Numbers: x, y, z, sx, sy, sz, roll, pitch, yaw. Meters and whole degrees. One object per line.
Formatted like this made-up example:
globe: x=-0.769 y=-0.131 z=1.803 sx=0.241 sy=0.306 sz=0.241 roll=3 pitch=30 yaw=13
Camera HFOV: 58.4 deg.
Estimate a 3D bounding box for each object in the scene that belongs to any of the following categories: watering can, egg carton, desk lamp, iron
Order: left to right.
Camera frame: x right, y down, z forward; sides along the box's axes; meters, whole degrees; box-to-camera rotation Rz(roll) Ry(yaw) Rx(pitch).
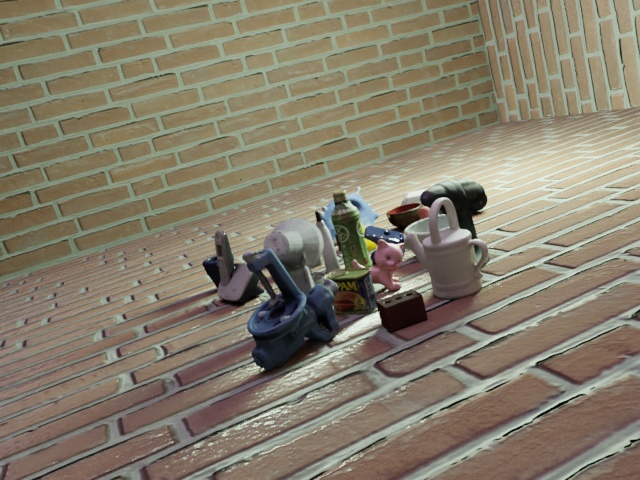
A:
desk lamp: x=-0.054 y=0.067 z=1.229 sx=0.117 sy=0.214 sz=0.203 roll=-12 pitch=13 yaw=14
iron: x=0.065 y=-0.072 z=1.852 sx=0.259 sy=0.141 sz=0.118 roll=-25 pitch=16 yaw=-37
egg carton: x=0.349 y=-0.130 z=1.927 sx=0.150 sy=0.069 sz=0.107 roll=-12 pitch=13 yaw=16
watering can: x=0.249 y=0.012 z=1.149 sx=0.172 sy=0.194 sz=0.101 roll=-10 pitch=14 yaw=23

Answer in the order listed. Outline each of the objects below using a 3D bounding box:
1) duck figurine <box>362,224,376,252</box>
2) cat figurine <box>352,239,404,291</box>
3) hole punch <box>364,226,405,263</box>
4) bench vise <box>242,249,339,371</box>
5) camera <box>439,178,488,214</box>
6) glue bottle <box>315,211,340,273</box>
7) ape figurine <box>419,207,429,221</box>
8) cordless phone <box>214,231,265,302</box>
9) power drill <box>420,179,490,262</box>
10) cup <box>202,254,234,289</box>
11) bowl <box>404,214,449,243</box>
duck figurine: x=0.116 y=-0.010 z=1.648 sx=0.105 sy=0.086 sz=0.077 roll=-24 pitch=15 yaw=-32
cat figurine: x=0.134 y=0.054 z=1.278 sx=0.127 sy=0.118 sz=0.067 roll=-14 pitch=13 yaw=5
hole punch: x=0.173 y=0.002 z=1.521 sx=0.101 sy=0.091 sz=0.109 roll=-12 pitch=13 yaw=13
bench vise: x=-0.064 y=0.104 z=1.067 sx=0.121 sy=0.220 sz=0.208 roll=-7 pitch=16 yaw=34
camera: x=0.441 y=-0.133 z=1.760 sx=0.143 sy=0.101 sz=0.136 roll=-17 pitch=13 yaw=-7
glue bottle: x=0.014 y=0.005 z=1.506 sx=0.037 sy=0.173 sz=0.078 roll=-17 pitch=13 yaw=-4
ape figurine: x=0.300 y=-0.049 z=1.586 sx=0.077 sy=0.092 sz=0.076 roll=-9 pitch=14 yaw=27
cordless phone: x=-0.229 y=0.067 z=1.501 sx=0.094 sy=0.185 sz=0.147 roll=-25 pitch=16 yaw=-35
power drill: x=0.305 y=-0.037 z=1.262 sx=0.075 sy=0.208 sz=0.230 roll=-5 pitch=17 yaw=40
cup: x=-0.281 y=0.096 z=1.645 sx=0.092 sy=0.095 sz=0.117 roll=-18 pitch=13 yaw=-11
bowl: x=0.301 y=-0.009 z=1.451 sx=0.167 sy=0.075 sz=0.167 roll=-15 pitch=13 yaw=4
